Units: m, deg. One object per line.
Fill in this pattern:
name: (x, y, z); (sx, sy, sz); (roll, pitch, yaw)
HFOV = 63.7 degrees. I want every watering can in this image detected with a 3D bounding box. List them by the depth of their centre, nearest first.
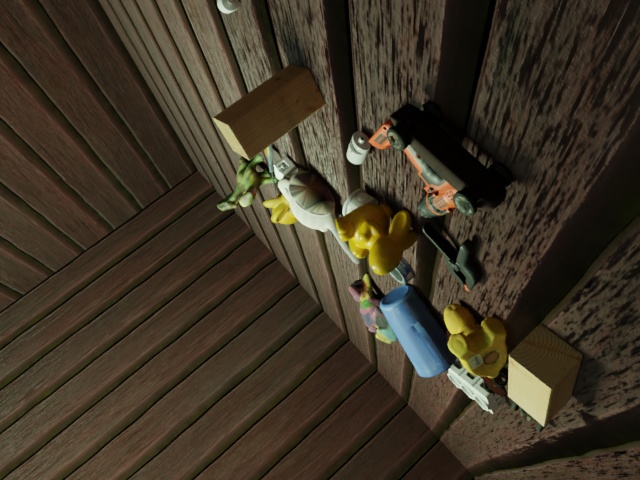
watering can: (0.005, -0.077, 1.523); (0.350, 0.105, 0.221); (42, 165, 11)

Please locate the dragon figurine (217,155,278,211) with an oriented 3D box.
dragon figurine: (-0.304, -0.212, 1.952); (0.120, 0.245, 0.413); (52, 167, -27)
